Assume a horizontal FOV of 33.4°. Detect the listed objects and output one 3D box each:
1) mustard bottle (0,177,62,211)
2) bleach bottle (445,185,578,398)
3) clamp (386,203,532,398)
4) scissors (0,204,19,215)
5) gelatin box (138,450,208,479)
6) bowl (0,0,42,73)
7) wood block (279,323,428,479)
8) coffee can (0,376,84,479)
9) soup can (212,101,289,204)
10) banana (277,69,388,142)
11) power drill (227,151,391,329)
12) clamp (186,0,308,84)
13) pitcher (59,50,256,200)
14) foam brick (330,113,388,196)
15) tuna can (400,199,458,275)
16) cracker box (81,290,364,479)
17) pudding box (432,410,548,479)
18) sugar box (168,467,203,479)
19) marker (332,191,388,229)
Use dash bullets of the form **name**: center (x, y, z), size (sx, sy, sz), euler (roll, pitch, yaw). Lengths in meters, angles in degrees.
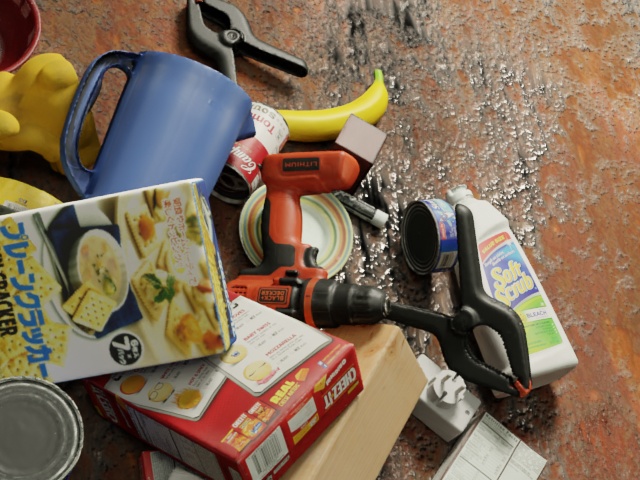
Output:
- **mustard bottle**: center (-0.324, 0.033, 1.048), size (0.096, 0.191, 0.058), euler (24, -32, -6)
- **bleach bottle**: center (0.200, 0.050, 1.233), size (0.102, 0.251, 0.068), euler (-12, -24, -24)
- **clamp**: center (0.146, 0.089, 1.153), size (0.165, 0.210, 0.036), euler (-36, -11, 17)
- **scissors**: center (-0.363, -0.026, 1.041), size (0.202, 0.096, 0.016), euler (33, 5, 16)
- **gelatin box**: center (-0.126, 0.238, 1.030), size (0.089, 0.073, 0.030), euler (-3, -26, -20)
- **bowl**: center (-0.388, -0.227, 1.162), size (0.161, 0.162, 0.055), euler (0, -26, -20)
- **wood block**: center (0.013, 0.186, 1.056), size (0.090, 0.090, 0.205), euler (2, 46, 39)
- **coffee can**: center (-0.268, 0.191, 0.937), size (0.102, 0.103, 0.140), euler (0, -26, -21)
- **soup can**: center (-0.085, -0.099, 1.201), size (0.068, 0.102, 0.068), euler (21, -35, 15)
- **banana**: center (0.014, -0.150, 1.286), size (0.197, 0.037, 0.070), euler (-23, 55, -30)
- **power drill**: center (-0.007, 0.001, 1.114), size (0.185, 0.187, 0.057), euler (0, -21, 21)
- **clamp**: center (-0.096, -0.235, 1.285), size (0.120, 0.171, 0.039), euler (-23, -17, -30)
- **pitcher**: center (-0.180, -0.064, 1.081), size (0.149, 0.242, 0.145), euler (17, -14, 18)
- **foam brick**: center (0.036, -0.098, 1.240), size (0.051, 0.053, 0.078), euler (29, -34, -2)
- **tuna can**: center (0.126, -0.004, 1.219), size (0.033, 0.086, 0.086), euler (-6, 2, -25)
- **cracker box**: center (-0.092, 0.136, 1.011), size (0.214, 0.072, 0.164), euler (19, 48, 36)
- **pudding box**: center (0.177, 0.251, 1.132), size (0.113, 0.090, 0.039), euler (-48, -5, -35)
- **sugar box**: center (-0.131, 0.303, 0.956), size (0.093, 0.176, 0.048), euler (26, -16, 3)
- **marker**: center (0.023, -0.050, 1.244), size (0.121, 0.020, 0.020), euler (28, -2, -4)
